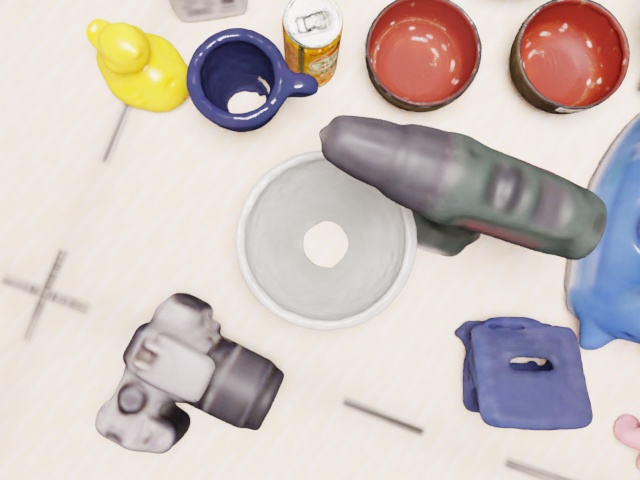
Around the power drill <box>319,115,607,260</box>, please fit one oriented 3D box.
[{"bbox_3d":[0.107,-0.036,0.492,0.229,0.208,0.076,15,86,-1],"label":"power drill"}]

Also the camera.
[{"bbox_3d":[-0.113,0.137,0.527,0.137,0.100,0.143,26,86,0],"label":"camera"}]

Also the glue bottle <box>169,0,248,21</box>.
[{"bbox_3d":[-0.111,-0.254,0.517,0.078,0.173,0.037,-8,86,-2],"label":"glue bottle"}]

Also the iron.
[{"bbox_3d":[0.321,-0.014,0.532,0.118,0.141,0.258,9,86,-1],"label":"iron"}]

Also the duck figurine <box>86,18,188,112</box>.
[{"bbox_3d":[-0.177,-0.174,0.553,0.104,0.086,0.077,34,86,1],"label":"duck figurine"}]

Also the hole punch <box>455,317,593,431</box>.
[{"bbox_3d":[0.191,0.124,0.543,0.108,0.091,0.101,1,86,-2],"label":"hole punch"}]

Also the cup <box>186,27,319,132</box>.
[{"bbox_3d":[-0.061,-0.141,0.551,0.117,0.095,0.092,2,86,-2],"label":"cup"}]

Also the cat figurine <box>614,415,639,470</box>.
[{"bbox_3d":[0.361,0.175,0.532,0.128,0.117,0.067,-41,88,-4],"label":"cat figurine"}]

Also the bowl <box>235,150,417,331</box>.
[{"bbox_3d":[0.005,0.002,0.553,0.167,0.074,0.167,0,86,-2],"label":"bowl"}]
